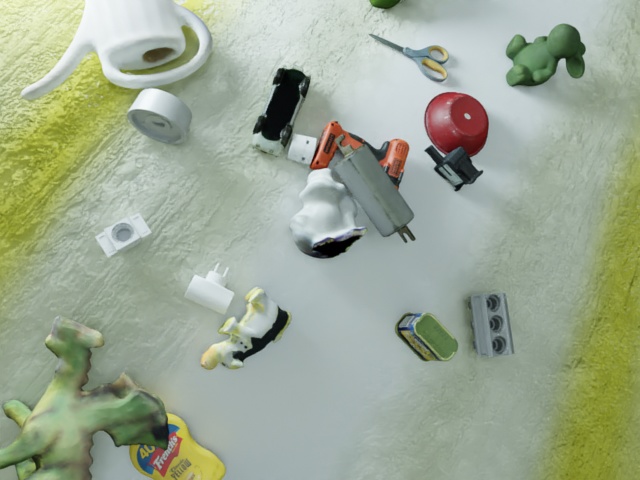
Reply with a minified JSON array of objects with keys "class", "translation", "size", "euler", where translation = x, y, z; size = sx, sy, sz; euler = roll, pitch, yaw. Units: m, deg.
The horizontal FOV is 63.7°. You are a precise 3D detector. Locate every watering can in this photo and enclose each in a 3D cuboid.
[{"class":"watering can","translation":[-0.378,-0.376,0.942],"size":[0.349,0.226,0.103],"euler":[-17,-8,-18]}]

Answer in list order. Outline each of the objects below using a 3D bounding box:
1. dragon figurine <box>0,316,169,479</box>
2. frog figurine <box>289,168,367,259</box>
[{"class":"dragon figurine","translation":[-0.346,0.317,0.768],"size":[0.243,0.412,0.121],"euler":[-21,-6,-9]},{"class":"frog figurine","translation":[0.003,-0.049,0.983],"size":[0.138,0.162,0.120],"euler":[-23,-25,-5]}]
